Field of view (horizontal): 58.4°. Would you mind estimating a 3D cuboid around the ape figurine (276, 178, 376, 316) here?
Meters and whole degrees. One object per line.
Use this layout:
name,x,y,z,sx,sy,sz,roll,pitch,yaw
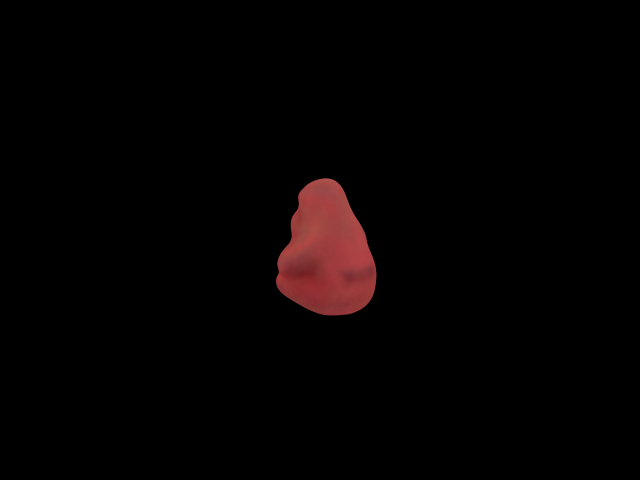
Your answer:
ape figurine,0.004,0.001,0.400,0.078,0.092,0.075,-14,24,-33
